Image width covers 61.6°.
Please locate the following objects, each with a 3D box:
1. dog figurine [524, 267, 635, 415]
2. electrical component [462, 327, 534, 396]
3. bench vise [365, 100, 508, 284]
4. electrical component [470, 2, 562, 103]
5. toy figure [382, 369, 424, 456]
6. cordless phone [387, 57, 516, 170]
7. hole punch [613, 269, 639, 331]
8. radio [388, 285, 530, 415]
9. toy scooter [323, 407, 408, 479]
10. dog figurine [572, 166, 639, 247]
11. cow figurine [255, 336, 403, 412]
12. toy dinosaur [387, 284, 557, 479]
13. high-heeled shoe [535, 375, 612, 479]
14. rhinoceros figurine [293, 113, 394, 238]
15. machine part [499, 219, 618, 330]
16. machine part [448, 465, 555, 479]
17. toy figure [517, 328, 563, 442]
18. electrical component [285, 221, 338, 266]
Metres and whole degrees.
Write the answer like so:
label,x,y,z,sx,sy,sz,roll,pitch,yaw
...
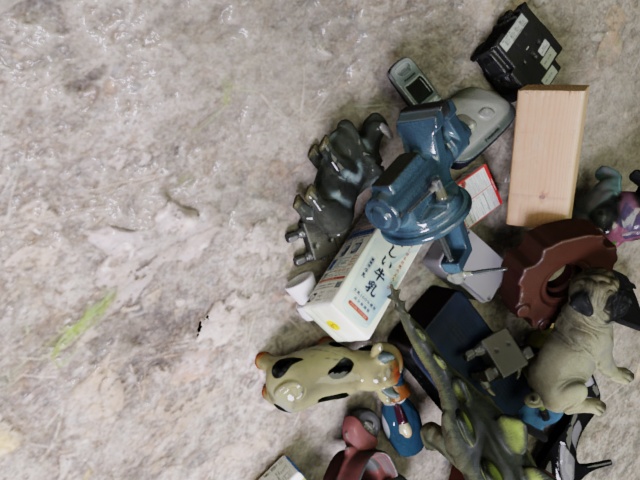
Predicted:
label,x,y,z,sx,sy,sz,roll,pitch,yaw
dog figurine,0.356,0.144,0.769,0.172,0.121,0.190,-37,123,-19
electrical component,0.263,0.177,0.792,0.102,0.045,0.078,-27,72,-25
bench vise,0.154,-0.051,0.705,0.224,0.129,0.240,-55,127,-39
electrical component,0.327,-0.293,0.875,0.134,0.058,0.115,42,78,-19
toy figure,0.114,0.241,0.795,0.058,0.064,0.154,-20,97,-26
cordless phone,0.190,-0.209,0.808,0.146,0.089,0.184,-42,102,-16
hole punch,0.494,0.110,0.952,0.142,0.092,0.116,18,55,-20
radio,0.218,0.195,0.835,0.131,0.073,0.229,-43,105,-15
toy scooter,0.060,0.343,0.753,0.135,0.075,0.183,-29,99,-52
dog figurine,0.479,-0.015,0.886,0.219,0.192,0.108,-45,132,-27
cow figurine,0.023,0.177,0.722,0.195,0.127,0.085,-9,98,-20
toy dinosaur,0.213,0.265,0.695,0.105,0.198,0.471,-34,80,-12
high-heeled shoe,0.411,0.306,0.937,0.145,0.086,0.248,-13,78,8
rhinoceros figurine,0.038,-0.097,0.739,0.112,0.073,0.190,28,71,-11
machine part,0.359,0.052,0.809,0.179,0.056,0.179,-7,122,-12
machine part,0.283,0.445,0.837,0.201,0.087,0.201,27,66,-26
toy figure,0.374,0.236,0.897,0.089,0.082,0.180,25,84,-24
electrical component,-0.002,-0.002,0.763,0.094,0.021,0.063,-23,100,-22
